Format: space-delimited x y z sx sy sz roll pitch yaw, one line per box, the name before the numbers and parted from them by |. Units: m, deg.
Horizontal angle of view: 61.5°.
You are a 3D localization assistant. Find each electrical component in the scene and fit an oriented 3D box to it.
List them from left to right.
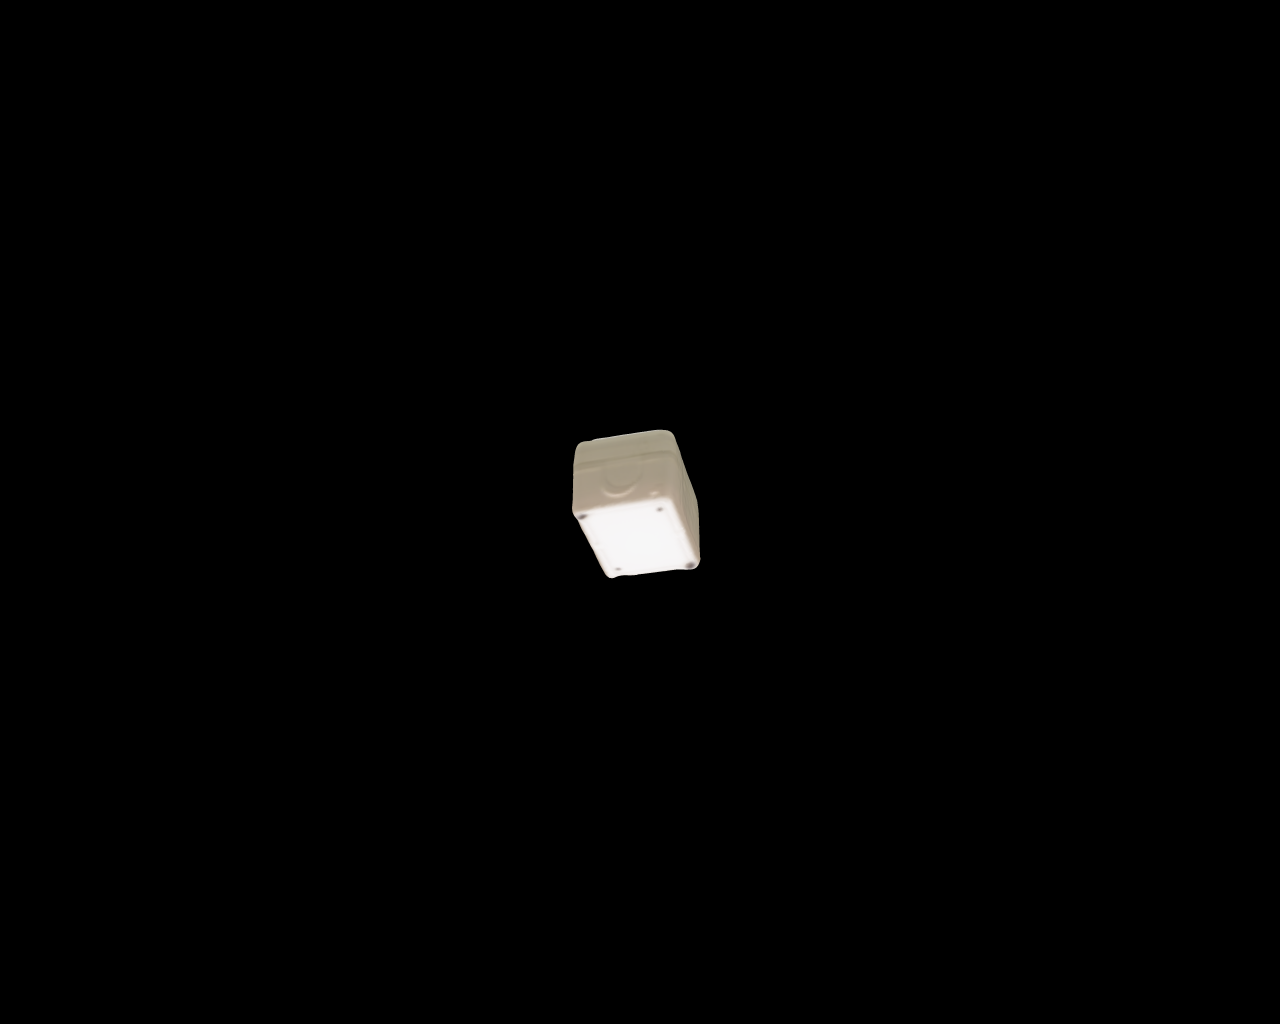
electrical component | 0.001 -0.003 0.650 0.062 0.061 0.096 -8 -35 11
